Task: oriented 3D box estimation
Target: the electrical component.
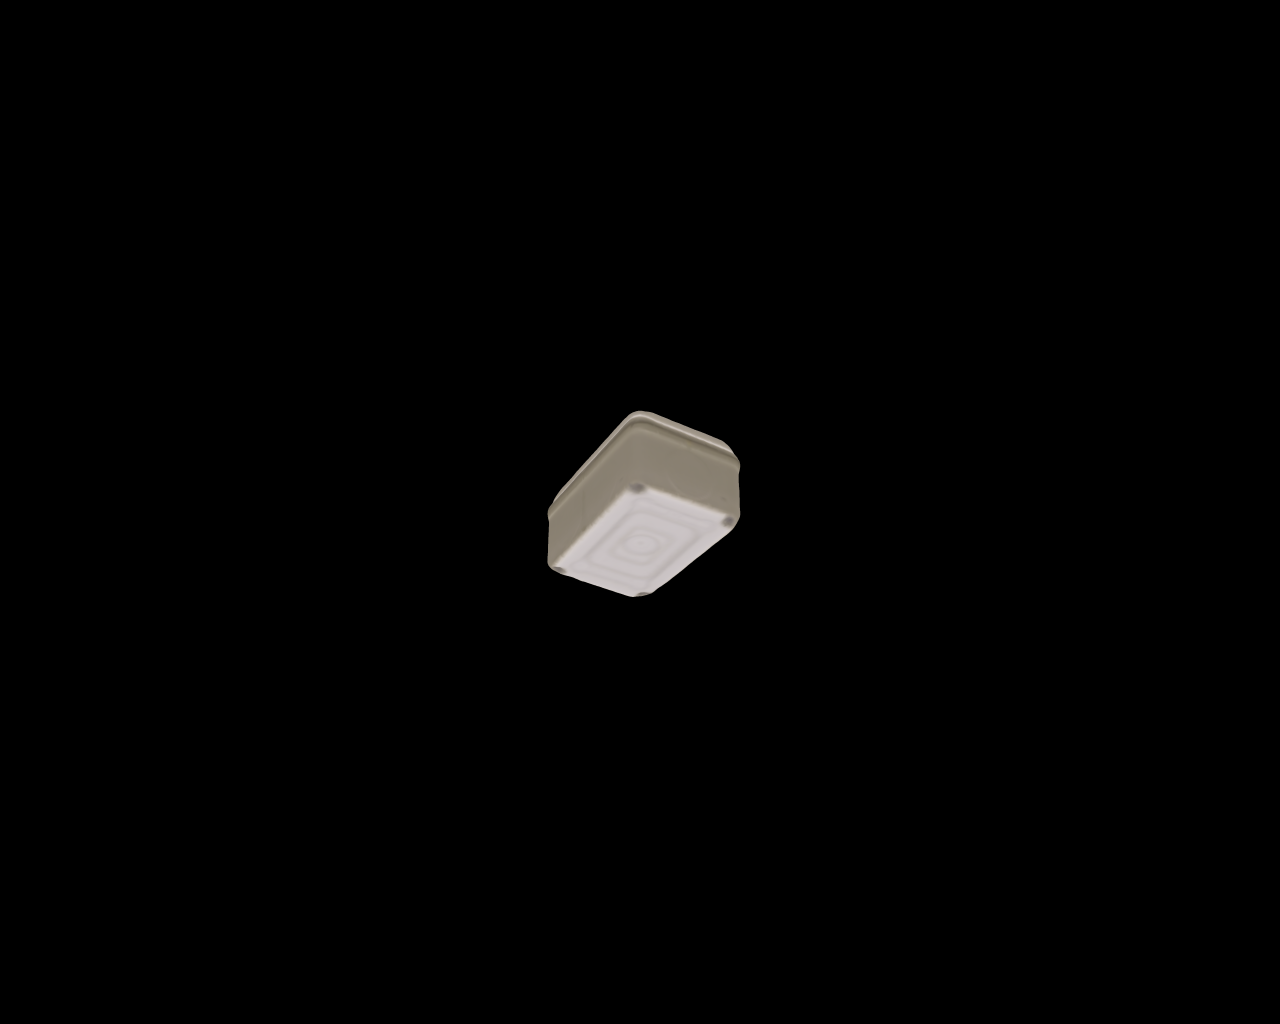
[{"bbox_3d":[0.001,-0.003,0.650,0.078,0.057,0.113,20,-40,-25],"label":"electrical component"}]
